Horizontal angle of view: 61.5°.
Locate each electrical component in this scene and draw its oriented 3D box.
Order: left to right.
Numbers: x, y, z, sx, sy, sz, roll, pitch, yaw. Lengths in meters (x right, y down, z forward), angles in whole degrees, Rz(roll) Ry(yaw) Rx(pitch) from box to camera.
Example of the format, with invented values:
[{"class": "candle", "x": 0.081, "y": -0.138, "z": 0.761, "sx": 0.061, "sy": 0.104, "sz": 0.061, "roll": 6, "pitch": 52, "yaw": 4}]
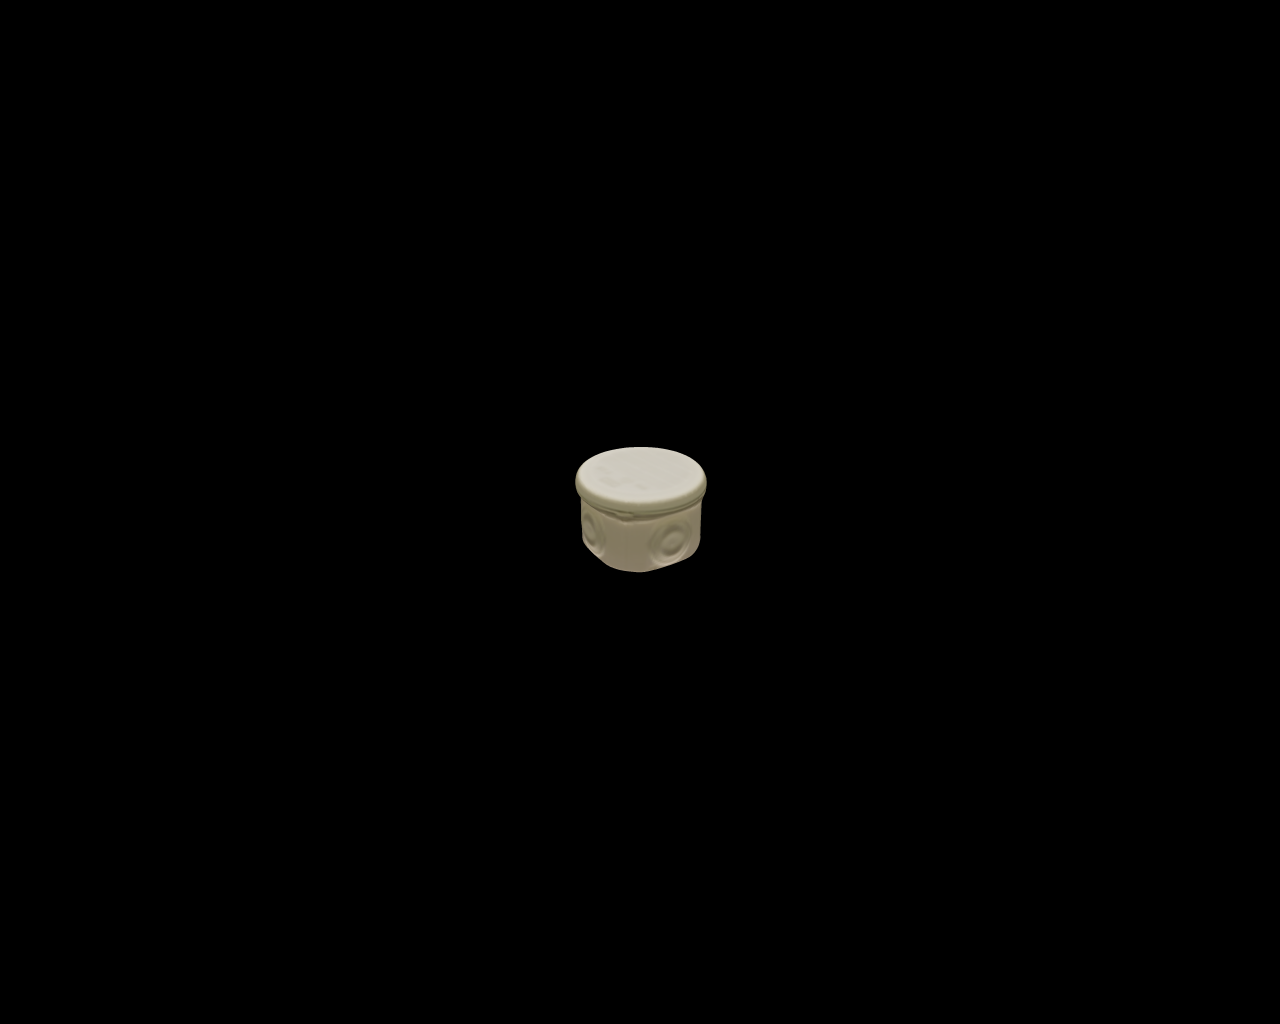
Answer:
[{"class": "electrical component", "x": 0.001, "y": -0.003, "z": 0.650, "sx": 0.080, "sy": 0.050, "sz": 0.080, "roll": 0, "pitch": 28, "yaw": 0}]
